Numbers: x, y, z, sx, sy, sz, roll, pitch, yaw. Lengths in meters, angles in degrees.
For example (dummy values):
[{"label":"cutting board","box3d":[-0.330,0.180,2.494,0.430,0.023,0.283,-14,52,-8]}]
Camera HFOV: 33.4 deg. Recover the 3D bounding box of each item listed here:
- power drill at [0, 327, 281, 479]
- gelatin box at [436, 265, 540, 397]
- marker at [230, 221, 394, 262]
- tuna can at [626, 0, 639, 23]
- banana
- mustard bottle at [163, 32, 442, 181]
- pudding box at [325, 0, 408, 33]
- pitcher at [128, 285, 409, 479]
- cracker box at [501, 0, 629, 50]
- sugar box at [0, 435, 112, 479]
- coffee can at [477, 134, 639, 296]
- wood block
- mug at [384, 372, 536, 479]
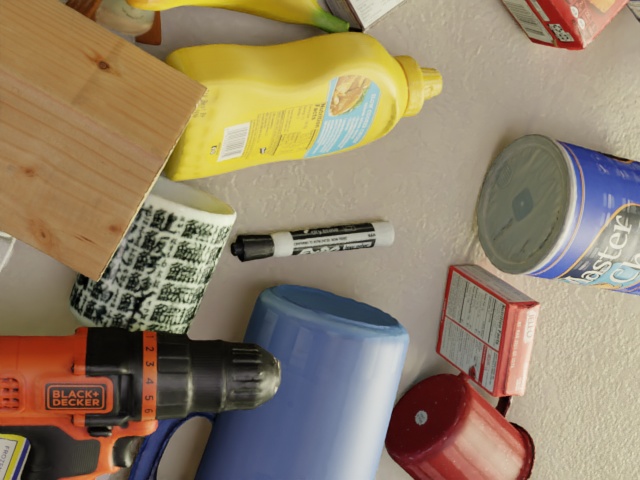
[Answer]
[{"label":"power drill","box3d":[-0.121,0.140,0.648,0.184,0.057,0.188,3,111,-9]},{"label":"gelatin box","box3d":[0.124,0.066,0.793,0.030,0.089,0.073,-1,107,-24]},{"label":"marker","box3d":[-0.005,0.001,0.752,0.121,0.020,0.020,-6,109,-23]},{"label":"tuna can","box3d":[0.256,-0.197,0.769,0.033,0.086,0.086,41,87,-28]},{"label":"banana","box3d":[-0.058,-0.150,0.627,0.197,0.070,0.037,-9,121,-54]},{"label":"mustard bottle","box3d":[-0.007,-0.090,0.685,0.191,0.058,0.096,-11,148,-22]},{"label":"pudding box","box3d":[0.030,-0.204,0.689,0.090,0.039,0.113,-37,116,-11]},{"label":"pitcher","box3d":[-0.033,0.156,0.738,0.149,0.145,0.243,10,99,-41]},{"label":"cracker box","box3d":[0.190,-0.262,0.725,0.213,0.072,0.164,-48,120,-5]},{"label":"sugar box","box3d":[-0.229,0.152,0.684,0.176,0.048,0.093,19,99,-33]},{"label":"coffee can","box3d":[0.204,-0.015,0.796,0.140,0.103,0.103,10,102,-28]},{"label":"wood block","box3d":[-0.176,-0.081,0.551,0.206,0.090,0.090,30,123,-9]},{"label":"mug","box3d":[0.110,0.147,0.820,0.081,0.093,0.117,44,68,-25]}]
